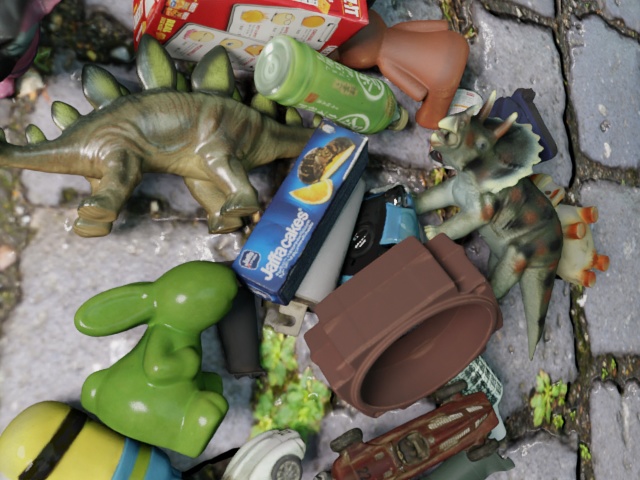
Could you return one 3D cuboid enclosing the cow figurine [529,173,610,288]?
[{"bbox_3d":[0.370,-0.021,0.857,0.085,0.127,0.194,-44,118,-27],"label":"cow figurine"}]

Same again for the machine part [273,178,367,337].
[{"bbox_3d":[-0.001,-0.002,0.648,0.079,0.079,0.243,26,68,-24],"label":"machine part"}]

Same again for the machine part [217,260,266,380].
[{"bbox_3d":[-0.093,0.088,0.604,0.084,0.039,0.138,-11,86,-40],"label":"machine part"}]

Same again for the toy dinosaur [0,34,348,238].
[{"bbox_3d":[-0.123,-0.109,0.582,0.471,0.105,0.198,-4,80,-42],"label":"toy dinosaur"}]

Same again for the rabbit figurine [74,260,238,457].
[{"bbox_3d":[-0.148,0.095,0.527,0.159,0.121,0.170,21,86,-3],"label":"rabbit figurine"}]

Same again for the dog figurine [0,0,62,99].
[{"bbox_3d":[-0.273,-0.207,0.438,0.108,0.219,0.191,18,74,-39],"label":"dog figurine"}]

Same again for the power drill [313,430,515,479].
[{"bbox_3d":[0.126,0.295,0.652,0.207,0.086,0.231,-44,109,-15],"label":"power drill"}]

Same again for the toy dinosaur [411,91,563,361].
[{"bbox_3d":[0.256,-0.019,0.732,0.404,0.192,0.131,48,19,-22],"label":"toy dinosaur"}]

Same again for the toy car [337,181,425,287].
[{"bbox_3d":[0.084,0.012,0.689,0.102,0.109,0.161,35,57,-36],"label":"toy car"}]

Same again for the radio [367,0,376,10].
[{"bbox_3d":[0.029,-0.407,0.691,0.131,0.073,0.230,22,50,-27],"label":"radio"}]

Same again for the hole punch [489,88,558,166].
[{"bbox_3d":[0.272,-0.150,0.809,0.092,0.142,0.115,-26,90,-9],"label":"hole punch"}]

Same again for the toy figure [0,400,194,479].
[{"bbox_3d":[-0.203,0.212,0.495,0.180,0.082,0.089,24,52,-18],"label":"toy figure"}]

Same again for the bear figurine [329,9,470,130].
[{"bbox_3d":[0.095,-0.244,0.731,0.196,0.132,0.120,14,77,5],"label":"bear figurine"}]

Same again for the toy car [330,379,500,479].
[{"bbox_3d":[0.108,0.226,0.593,0.202,0.053,0.089,-21,70,-11],"label":"toy car"}]

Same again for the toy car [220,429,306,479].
[{"bbox_3d":[-0.093,0.273,0.551,0.202,0.073,0.056,-44,105,-28],"label":"toy car"}]

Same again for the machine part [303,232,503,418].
[{"bbox_3d":[0.100,0.104,0.608,0.201,0.087,0.201,-36,139,2],"label":"machine part"}]

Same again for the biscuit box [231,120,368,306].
[{"bbox_3d":[-0.017,-0.030,0.585,0.059,0.062,0.202,26,73,13],"label":"biscuit box"}]
